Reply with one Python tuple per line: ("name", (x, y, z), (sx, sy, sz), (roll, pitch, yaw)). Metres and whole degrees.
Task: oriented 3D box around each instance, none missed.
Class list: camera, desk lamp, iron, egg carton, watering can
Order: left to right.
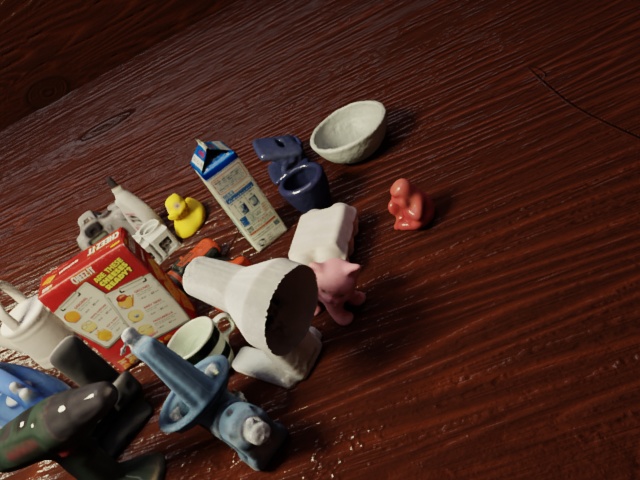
("iron", (-0.509, 0.266, 0.982), (0.257, 0.142, 0.119), (3, 48, 39))
("watering can", (-0.571, 0.161, 1.109), (0.173, 0.195, 0.100), (-42, 36, -13))
("camera", (-0.531, -0.038, 1.399), (0.143, 0.101, 0.136), (-40, 36, -11))
("desk lamp", (-0.081, 0.108, 0.781), (0.202, 0.214, 0.118), (4, 49, 40))
("egg carton", (0.009, 0.003, 0.963), (0.107, 0.070, 0.150), (-13, 40, 25))

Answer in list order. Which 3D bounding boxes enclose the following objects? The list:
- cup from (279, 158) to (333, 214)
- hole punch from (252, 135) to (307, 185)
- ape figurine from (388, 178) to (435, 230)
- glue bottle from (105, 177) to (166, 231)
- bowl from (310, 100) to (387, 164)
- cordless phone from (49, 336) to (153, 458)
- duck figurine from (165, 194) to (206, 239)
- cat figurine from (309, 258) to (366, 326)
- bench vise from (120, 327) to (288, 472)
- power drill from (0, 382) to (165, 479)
("cup", (-0.016, -0.091, 1.073), (0.091, 0.095, 0.117), (-18, 38, 19))
("hole punch", (-0.085, -0.193, 1.251), (0.101, 0.091, 0.108), (-31, 35, 2))
("ape figurine", (0.141, -0.060, 0.918), (0.076, 0.092, 0.077), (-29, 35, 5))
("glue bottle", (-0.430, -0.078, 1.305), (0.077, 0.174, 0.037), (-5, 44, 33))
("bowl", (0.069, -0.206, 1.164), (0.167, 0.075, 0.167), (-20, 37, 17))
("cordless phone", (-0.359, 0.240, 0.861), (0.093, 0.185, 0.148), (6, 50, 42))
("duck figurine", (-0.306, -0.066, 1.273), (0.077, 0.086, 0.104), (-17, 38, 21))
("cat figurine", (0.011, 0.063, 0.847), (0.127, 0.118, 0.067), (9, 52, 43))
("bench vise", (-0.144, 0.187, 0.729), (0.206, 0.220, 0.121), (-6, 43, 33))
("power drill", (-0.305, 0.275, 0.756), (0.229, 0.209, 0.075), (-21, 37, 16))
